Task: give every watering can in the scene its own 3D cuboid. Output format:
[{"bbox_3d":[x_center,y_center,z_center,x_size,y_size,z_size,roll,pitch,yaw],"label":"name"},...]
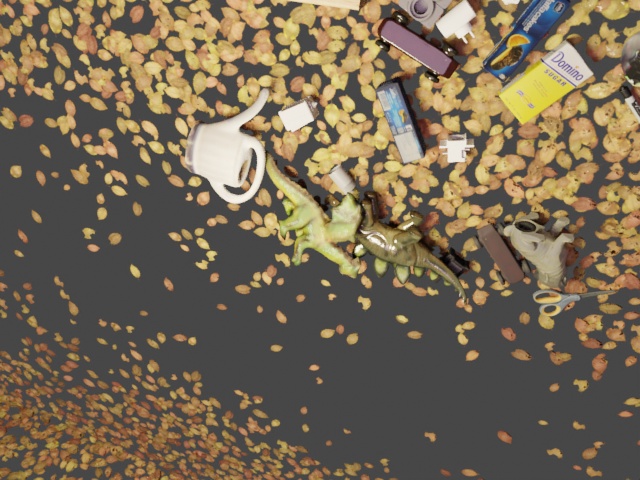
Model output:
[{"bbox_3d":[-0.245,-0.263,1.381,0.225,0.106,0.340,18,119,8],"label":"watering can"}]

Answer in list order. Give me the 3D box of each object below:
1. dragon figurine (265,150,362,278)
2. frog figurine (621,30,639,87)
[{"bbox_3d":[0.004,-0.070,1.387,0.241,0.124,0.406,-12,107,27],"label":"dragon figurine"},{"bbox_3d":[0.709,-0.390,1.056,0.160,0.122,0.137,-44,93,-6],"label":"frog figurine"}]
